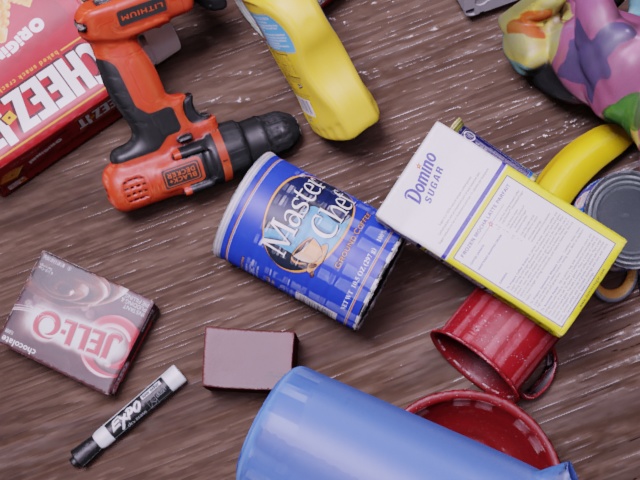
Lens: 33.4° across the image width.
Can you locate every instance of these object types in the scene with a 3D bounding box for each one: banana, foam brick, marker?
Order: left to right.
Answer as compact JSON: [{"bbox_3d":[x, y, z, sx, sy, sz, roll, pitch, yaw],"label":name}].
[{"bbox_3d":[-0.168,0.154,0.927,0.121,0.020,0.020,-40,79,-7],"label":"marker"},{"bbox_3d":[-0.060,0.105,0.919,0.078,0.051,0.053,4,78,3],"label":"foam brick"},{"bbox_3d":[0.218,-0.033,0.954,0.069,0.037,0.198,29,81,-15],"label":"banana"}]

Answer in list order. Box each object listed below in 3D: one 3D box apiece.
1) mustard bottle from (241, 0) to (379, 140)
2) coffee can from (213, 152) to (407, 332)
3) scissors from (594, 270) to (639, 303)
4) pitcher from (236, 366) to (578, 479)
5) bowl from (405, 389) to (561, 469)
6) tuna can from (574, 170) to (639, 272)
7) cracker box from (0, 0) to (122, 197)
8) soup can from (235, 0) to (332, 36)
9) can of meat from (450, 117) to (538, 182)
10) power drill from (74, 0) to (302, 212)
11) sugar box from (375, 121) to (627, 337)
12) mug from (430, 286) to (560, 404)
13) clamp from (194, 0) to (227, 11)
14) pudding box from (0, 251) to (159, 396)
[{"bbox_3d":[-0.020,-0.179,0.913,0.058,0.096,0.191,-35,118,-7],"label":"mustard bottle"},{"bbox_3d":[-0.006,0.001,0.915,0.140,0.103,0.103,28,79,7],"label":"coffee can"},{"bbox_3d":[0.278,-0.027,0.958,0.096,0.016,0.202,-7,77,0],"label":"scissors"},{"bbox_3d":[0.060,0.203,0.806,0.243,0.145,0.149,25,64,12],"label":"pitcher"},{"bbox_3d":[0.118,0.207,0.889,0.162,0.055,0.162,0,77,1],"label":"bowl"},{"bbox_3d":[0.262,-0.015,0.921,0.086,0.034,0.086,1,82,-9],"label":"tuna can"},{"bbox_3d":[-0.289,-0.176,0.979,0.164,0.072,0.214,-36,80,-6],"label":"cracker box"},{"bbox_3d":[-0.022,-0.237,0.988,0.102,0.068,0.068,-41,79,-7],"label":"soup can"},{"bbox_3d":[0.134,-0.050,0.925,0.084,0.102,0.057,35,79,7],"label":"can of meat"},{"bbox_3d":[-0.120,-0.132,0.929,0.184,0.057,0.187,-21,113,-12],"label":"power drill"},{"bbox_3d":[0.141,-0.008,0.848,0.176,0.048,0.093,34,88,7],"label":"sugar box"},{"bbox_3d":[0.162,0.086,0.906,0.081,0.093,0.117,-48,111,-14],"label":"mug"},{"bbox_3d":[-0.159,-0.272,0.993,0.210,0.036,0.164,3,48,6],"label":"clamp"},{"bbox_3d":[-0.211,0.074,0.937,0.113,0.039,0.090,24,79,7],"label":"pudding box"}]
